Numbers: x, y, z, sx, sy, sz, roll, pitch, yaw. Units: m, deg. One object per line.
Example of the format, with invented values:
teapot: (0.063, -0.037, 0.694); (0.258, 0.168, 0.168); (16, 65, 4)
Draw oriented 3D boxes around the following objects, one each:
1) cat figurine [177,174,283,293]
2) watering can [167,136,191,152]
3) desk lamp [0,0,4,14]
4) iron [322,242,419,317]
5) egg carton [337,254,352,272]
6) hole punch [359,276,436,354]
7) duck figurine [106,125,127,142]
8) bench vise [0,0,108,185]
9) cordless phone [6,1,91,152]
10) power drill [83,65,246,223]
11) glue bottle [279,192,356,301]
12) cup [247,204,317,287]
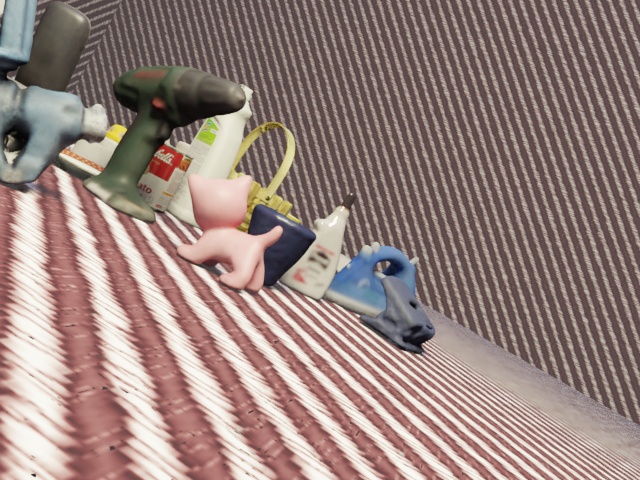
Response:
cat figurine: (-0.102, -0.018, 0.653); (0.127, 0.118, 0.067); (29, 2, 16)
watering can: (-0.281, -0.181, 1.261); (0.174, 0.194, 0.100); (27, 2, -46)
desk lamp: (-0.511, -0.301, 0.712); (0.204, 0.213, 0.117); (27, 2, -42)
iron: (0.104, 0.068, 1.059); (0.118, 0.141, 0.259); (30, 2, 35)
egg carton: (0.044, 0.071, 1.230); (0.108, 0.069, 0.149); (27, 2, -46)
hole punch: (0.136, 0.119, 0.913); (0.100, 0.091, 0.109); (30, 2, 33)
duck figurine: (-0.412, -0.188, 1.148); (0.077, 0.086, 0.104); (29, 2, -1)
bench vise: (-0.291, -0.177, 0.527); (0.121, 0.220, 0.208); (30, 2, 44)
cordless phone: (-0.345, -0.190, 0.627); (0.148, 0.185, 0.094); (28, 2, -15)
power drill: (-0.214, -0.135, 0.751); (0.228, 0.208, 0.076); (30, 2, 35)
glue bottle: (0.008, 0.003, 0.878); (0.078, 0.173, 0.037); (28, 2, -24)
cup: (-0.068, 0.009, 0.773); (0.092, 0.095, 0.117); (28, 2, -17)
